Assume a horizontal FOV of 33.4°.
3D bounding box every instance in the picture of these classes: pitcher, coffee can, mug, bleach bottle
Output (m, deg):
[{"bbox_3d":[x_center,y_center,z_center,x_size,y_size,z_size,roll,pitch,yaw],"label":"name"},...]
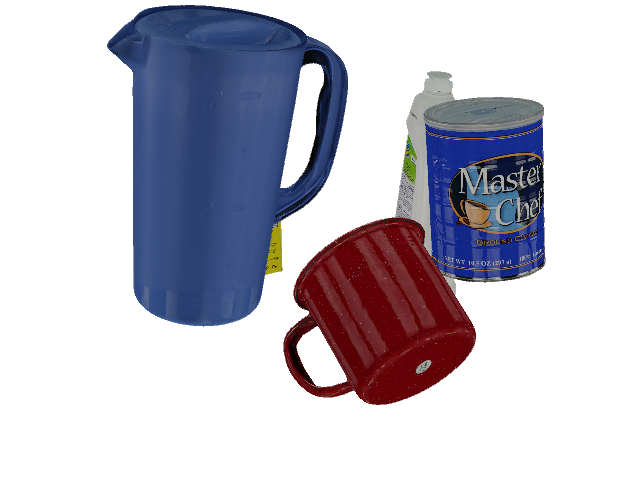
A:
[{"bbox_3d":[-0.079,-0.059,0.855,0.149,0.243,0.144,18,27,23],"label":"pitcher"},{"bbox_3d":[0.145,-0.047,0.938,0.103,0.140,0.103,-5,19,1],"label":"coffee can"},{"bbox_3d":[0.032,0.052,0.654,0.117,0.081,0.093,-31,-28,3],"label":"mug"},{"bbox_3d":[0.125,-0.064,1.212,0.068,0.251,0.103,-2,24,-14],"label":"bleach bottle"}]

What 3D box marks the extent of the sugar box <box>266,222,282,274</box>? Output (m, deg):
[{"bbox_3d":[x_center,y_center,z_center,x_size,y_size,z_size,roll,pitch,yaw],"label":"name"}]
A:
[{"bbox_3d":[-0.080,-0.054,1.312,0.048,0.176,0.093,-11,26,-16],"label":"sugar box"}]
